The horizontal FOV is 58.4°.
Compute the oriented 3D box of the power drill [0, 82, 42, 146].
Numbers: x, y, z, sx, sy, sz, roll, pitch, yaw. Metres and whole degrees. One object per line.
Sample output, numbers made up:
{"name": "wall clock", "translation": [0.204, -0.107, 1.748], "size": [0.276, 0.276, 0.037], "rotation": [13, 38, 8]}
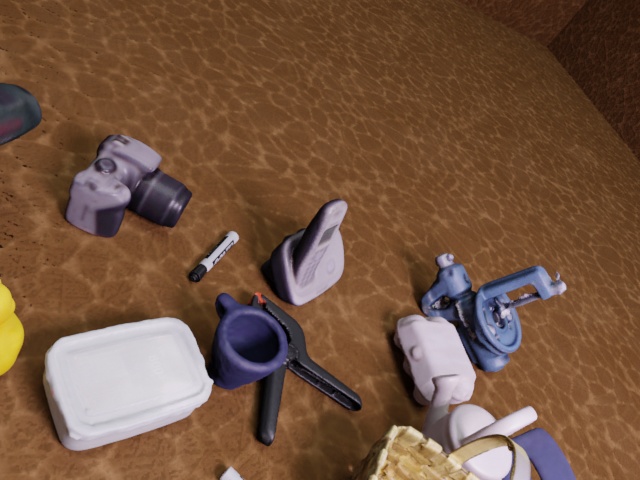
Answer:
{"name": "power drill", "translation": [-0.388, -0.067, 0.592], "size": [0.076, 0.208, 0.230], "rotation": [33, 38, -7]}

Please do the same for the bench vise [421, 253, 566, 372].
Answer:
{"name": "bench vise", "translation": [0.281, 0.097, 0.955], "size": [0.207, 0.219, 0.122], "rotation": [39, 38, 1]}

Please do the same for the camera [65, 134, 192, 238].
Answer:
{"name": "camera", "translation": [-0.253, -0.070, 0.791], "size": [0.137, 0.100, 0.143], "rotation": [29, 39, -11]}

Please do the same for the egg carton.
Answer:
{"name": "egg carton", "translation": [0.177, 0.187, 0.903], "size": [0.107, 0.069, 0.150], "rotation": [9, 47, -33]}

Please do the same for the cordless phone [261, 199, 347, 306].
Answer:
{"name": "cordless phone", "translation": [0.008, 0.003, 0.858], "size": [0.094, 0.185, 0.148], "rotation": [46, 38, 10]}

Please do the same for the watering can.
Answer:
{"name": "watering can", "translation": [0.193, 0.259, 0.742], "size": [0.172, 0.193, 0.101], "rotation": [47, 39, 12]}

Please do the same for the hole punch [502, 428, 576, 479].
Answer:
{"name": "hole punch", "translation": [0.300, 0.342, 0.828], "size": [0.101, 0.091, 0.108], "rotation": [0, 51, -38]}

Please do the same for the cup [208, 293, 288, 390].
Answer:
{"name": "cup", "translation": [-0.107, 0.133, 0.709], "size": [0.092, 0.095, 0.117], "rotation": [-18, 64, -47]}

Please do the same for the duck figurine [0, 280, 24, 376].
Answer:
{"name": "duck figurine", "translation": [-0.339, 0.082, 0.581], "size": [0.078, 0.086, 0.104], "rotation": [4, 49, -36]}
